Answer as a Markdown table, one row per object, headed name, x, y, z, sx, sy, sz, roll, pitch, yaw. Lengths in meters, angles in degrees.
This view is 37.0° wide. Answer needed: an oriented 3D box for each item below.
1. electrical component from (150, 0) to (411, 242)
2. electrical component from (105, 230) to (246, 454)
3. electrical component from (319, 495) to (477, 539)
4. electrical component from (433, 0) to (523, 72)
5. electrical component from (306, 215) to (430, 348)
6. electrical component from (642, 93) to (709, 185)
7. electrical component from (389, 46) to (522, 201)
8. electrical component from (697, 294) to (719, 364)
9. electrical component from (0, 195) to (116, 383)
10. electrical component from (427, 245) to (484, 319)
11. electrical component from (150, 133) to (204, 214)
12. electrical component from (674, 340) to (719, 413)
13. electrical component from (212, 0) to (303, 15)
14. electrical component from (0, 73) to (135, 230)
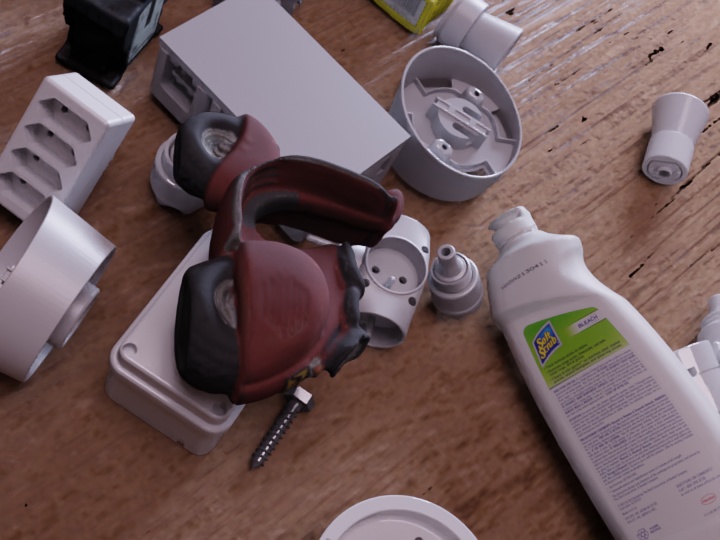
| name | x | y | z | sx | sy | sz | roll | pitch | yaw |
| --- | --- | --- | --- | --- | --- | --- | --- | --- | --- |
| electrical component | -0.056 | -0.103 | 0.716 | 0.150 | 0.061 | 0.089 | 46 | 58 | 8 |
| electrical component | -0.087 | 0.039 | 0.630 | 0.078 | 0.057 | 0.113 | 34 | 57 | 0 |
| electrical component | 0.015 | 0.184 | 0.586 | 0.108 | 0.060 | 0.108 | 9 | 60 | -16 |
| electrical component | 0.090 | -0.180 | 0.821 | 0.055 | 0.045 | 0.045 | 37 | 57 | 2 |
| electrical component | 0.000 | 0.000 | 0.691 | 0.079 | 0.044 | 0.077 | 21 | 58 | -8 |
| electrical component | 0.243 | -0.099 | 0.836 | 0.044 | 0.044 | 0.065 | 26 | 62 | -5 |
| electrical component | 0.065 | -0.100 | 0.757 | 0.099 | 0.064 | 0.099 | 9 | 60 | -15 |
| electrical component | 0.261 | 0.047 | 0.761 | 0.048 | 0.048 | 0.062 | 12 | 52 | -14 |
| electrical component | -0.181 | 0.010 | 0.591 | 0.064 | 0.099 | 0.099 | 34 | 57 | -8 |
| electrical component | 0.060 | 0.005 | 0.698 | 0.035 | 0.061 | 0.035 | -7 | 57 | 11 |
| electrical component | -0.108 | -0.067 | 0.677 | 0.043 | 0.062 | 0.043 | 9 | 60 | -16 |
| electrical component | 0.219 | 0.080 | 0.722 | 0.055 | 0.055 | 0.047 | -15 | 73 | -26 |
| electrical component | -0.073 | -0.218 | 0.785 | 0.064 | 0.042 | 0.081 | 6 | 62 | -21 |
| electrical component | -0.174 | -0.074 | 0.656 | 0.047 | 0.083 | 0.075 | 37 | 19 | 2 |
